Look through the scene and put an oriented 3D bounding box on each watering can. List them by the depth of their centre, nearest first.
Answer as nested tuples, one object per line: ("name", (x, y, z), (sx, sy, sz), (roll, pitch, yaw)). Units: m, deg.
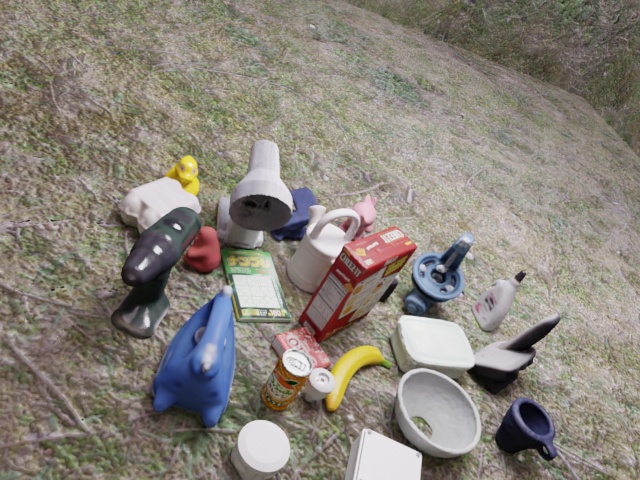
("watering can", (0.009, 0.004, 1.160), (0.101, 0.194, 0.172), (-15, 55, -44))

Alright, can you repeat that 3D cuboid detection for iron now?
("iron", (-0.173, 0.153, 0.904), (0.119, 0.141, 0.258), (21, 37, -12))

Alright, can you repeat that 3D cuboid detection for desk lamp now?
("desk lamp", (-0.135, -0.081, 1.146), (0.118, 0.213, 0.203), (13, 39, -21))

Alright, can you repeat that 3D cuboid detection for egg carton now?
("egg carton", (-0.313, -0.063, 1.125), (0.107, 0.069, 0.151), (39, 37, 12))

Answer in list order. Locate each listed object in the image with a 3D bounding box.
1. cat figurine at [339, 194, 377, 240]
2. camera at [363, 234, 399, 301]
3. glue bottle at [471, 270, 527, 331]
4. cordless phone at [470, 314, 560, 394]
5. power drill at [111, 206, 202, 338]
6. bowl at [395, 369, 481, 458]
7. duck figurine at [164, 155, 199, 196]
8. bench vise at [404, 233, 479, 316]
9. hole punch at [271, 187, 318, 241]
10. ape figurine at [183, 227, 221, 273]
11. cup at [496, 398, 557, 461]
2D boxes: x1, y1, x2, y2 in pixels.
("cat figurine", (0.104, -0.062, 1.368), (0.067, 0.117, 0.128), (35, 36, 8))
("camera", (0.099, 0.045, 1.253), (0.137, 0.100, 0.143), (12, 40, -23))
("glue bottle", (0.415, 0.128, 1.307), (0.037, 0.173, 0.078), (7, 42, -28))
("cordless phone", (0.405, 0.219, 1.183), (0.148, 0.185, 0.094), (-19, 58, -46))
("power drill", (-0.262, 0.054, 0.904), (0.075, 0.208, 0.229), (26, 36, -5))
("bowl", (0.196, 0.318, 1.017), (0.168, 0.074, 0.167), (19, 38, -15))
("duck figurine", (-0.288, -0.142, 1.221), (0.078, 0.086, 0.104), (11, 40, -23))
("bench vise", (0.274, 0.046, 1.270), (0.121, 0.219, 0.207), (27, 36, -3))
("hole punch", (-0.062, -0.061, 1.276), (0.101, 0.091, 0.108), (4, 43, -31))
("ape figurine", (-0.218, 0.011, 1.082), (0.076, 0.092, 0.078), (44, 38, 19))
("cup", (0.381, 0.368, 1.066), (0.092, 0.095, 0.117), (2, 44, -32))
